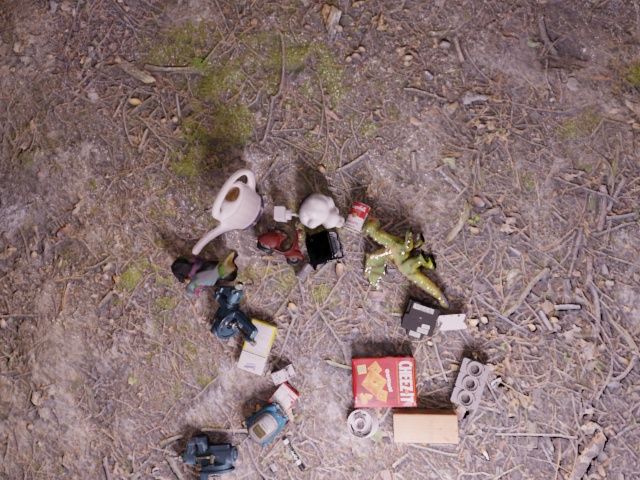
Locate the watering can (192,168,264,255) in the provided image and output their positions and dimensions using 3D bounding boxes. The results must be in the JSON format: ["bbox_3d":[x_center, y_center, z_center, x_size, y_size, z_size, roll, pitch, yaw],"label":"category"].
[{"bbox_3d":[-0.317,-0.088,1.829,0.105,0.222,0.349,26,86,28],"label":"watering can"}]

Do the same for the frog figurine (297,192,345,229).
[{"bbox_3d":[0.006,-0.093,1.847,0.161,0.120,0.139,35,67,21],"label":"frog figurine"}]

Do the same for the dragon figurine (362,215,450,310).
[{"bbox_3d":[0.272,0.093,1.813,0.241,0.123,0.411,-23,89,20],"label":"dragon figurine"}]
